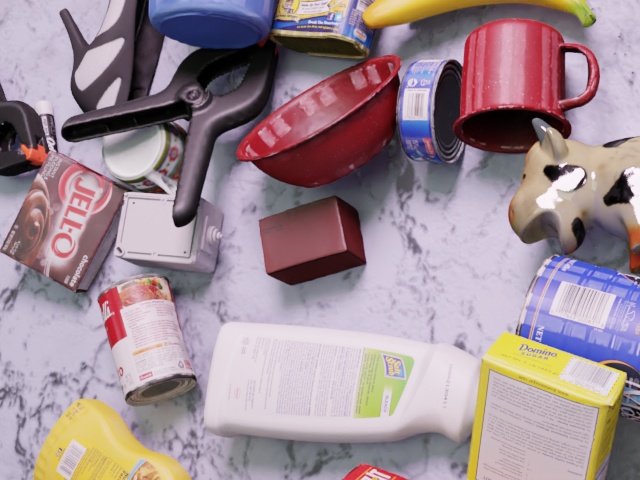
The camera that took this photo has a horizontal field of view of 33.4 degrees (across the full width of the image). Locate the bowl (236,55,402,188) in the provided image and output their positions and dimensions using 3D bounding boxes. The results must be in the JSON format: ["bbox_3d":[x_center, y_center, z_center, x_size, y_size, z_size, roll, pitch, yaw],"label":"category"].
[{"bbox_3d":[0.010,-0.092,0.908,0.162,0.162,0.055,-26,109,17],"label":"bowl"}]

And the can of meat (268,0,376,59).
[{"bbox_3d":[0.009,-0.212,0.958,0.102,0.057,0.084,12,83,37],"label":"can of meat"}]

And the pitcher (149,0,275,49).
[{"bbox_3d":[-0.077,-0.300,0.945,0.149,0.144,0.243,-10,74,58],"label":"pitcher"}]

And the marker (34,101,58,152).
[{"bbox_3d":[-0.276,-0.085,1.089,0.020,0.020,0.121,-19,71,20],"label":"marker"}]

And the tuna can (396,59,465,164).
[{"bbox_3d":[0.094,-0.107,0.883,0.034,0.086,0.086,4,80,27],"label":"tuna can"}]

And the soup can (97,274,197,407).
[{"bbox_3d":[-0.156,0.091,0.963,0.069,0.068,0.102,-26,68,17],"label":"soup can"}]

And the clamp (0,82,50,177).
[{"bbox_3d":[-0.333,-0.124,1.106,0.172,0.039,0.120,19,95,34],"label":"clamp"}]

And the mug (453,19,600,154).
[{"bbox_3d":[0.165,-0.125,0.851,0.117,0.093,0.081,-7,69,35],"label":"mug"}]

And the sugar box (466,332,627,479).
[{"bbox_3d":[0.156,0.160,0.762,0.093,0.048,0.176,19,126,27],"label":"sugar box"}]

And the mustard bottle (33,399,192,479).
[{"bbox_3d":[-0.164,0.227,0.940,0.192,0.058,0.096,31,93,28],"label":"mustard bottle"}]

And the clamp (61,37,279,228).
[{"bbox_3d":[-0.122,-0.122,0.971,0.165,0.036,0.209,30,67,22],"label":"clamp"}]

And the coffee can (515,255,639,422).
[{"bbox_3d":[0.223,0.077,0.769,0.140,0.102,0.103,15,85,27],"label":"coffee can"}]

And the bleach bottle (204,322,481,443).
[{"bbox_3d":[0.033,0.127,0.871,0.251,0.068,0.102,5,81,23],"label":"bleach bottle"}]

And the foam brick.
[{"bbox_3d":[-0.006,0.001,0.924,0.078,0.051,0.053,-16,70,21],"label":"foam brick"}]

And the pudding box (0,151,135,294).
[{"bbox_3d":[-0.243,-0.017,1.036,0.090,0.039,0.113,27,91,12],"label":"pudding box"}]

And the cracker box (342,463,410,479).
[{"bbox_3d":[0.101,0.275,0.770,0.214,0.072,0.164,15,110,27],"label":"cracker box"}]

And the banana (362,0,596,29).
[{"bbox_3d":[0.134,-0.206,0.888,0.198,0.037,0.069,3,43,25],"label":"banana"}]
